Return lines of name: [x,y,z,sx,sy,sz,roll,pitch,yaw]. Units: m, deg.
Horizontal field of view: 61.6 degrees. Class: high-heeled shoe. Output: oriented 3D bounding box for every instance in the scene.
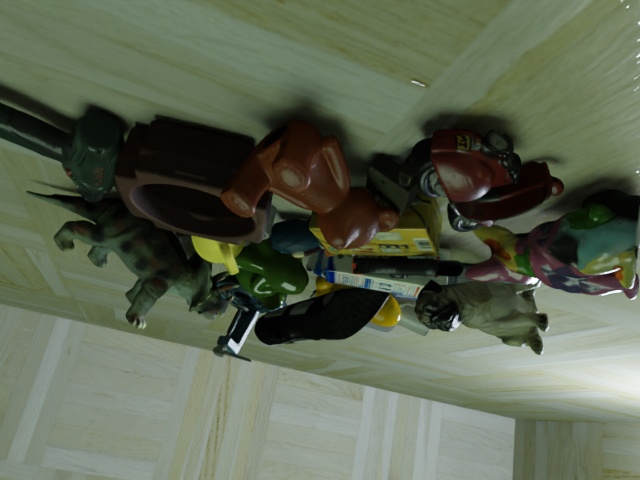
high-heeled shoe: [0.000,0.137,1.005,0.249,0.086,0.145,-18,-173,-12]

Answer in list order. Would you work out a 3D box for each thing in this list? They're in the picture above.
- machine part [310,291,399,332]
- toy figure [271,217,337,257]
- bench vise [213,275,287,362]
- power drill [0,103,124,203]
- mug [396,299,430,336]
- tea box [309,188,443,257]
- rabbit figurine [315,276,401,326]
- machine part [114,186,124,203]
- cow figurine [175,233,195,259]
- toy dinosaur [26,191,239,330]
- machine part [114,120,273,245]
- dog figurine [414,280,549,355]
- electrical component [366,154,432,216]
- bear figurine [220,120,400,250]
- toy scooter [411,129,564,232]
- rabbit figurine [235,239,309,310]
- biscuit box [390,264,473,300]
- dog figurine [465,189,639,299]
machine part: [0.092,0.155,1.231,0.243,0.079,0.079,21,158,-22]
toy figure: [-0.002,-0.004,0.878,0.155,0.064,0.058,3,-166,9]
bench vise: [-0.150,0.146,1.128,0.129,0.240,0.223,7,144,23]
power drill: [-0.376,-0.122,0.731,0.207,0.086,0.232,26,154,-26]
mug: [0.194,0.153,1.172,0.107,0.081,0.109,18,165,7]
tea box: [0.081,-0.025,0.769,0.170,0.068,0.098,3,156,23]
rabbit figurine: [0.082,0.113,1.072,0.173,0.122,0.162,18,146,40]
machine part: [-0.268,-0.068,0.880,0.139,0.039,0.084,11,152,4]
cow figurine: [-0.311,0.024,1.095,0.167,0.068,0.098,-13,135,41]
toy dinosaur: [-0.319,0.009,0.955,0.404,0.192,0.131,48,177,-9]
machine part: [-0.165,-0.073,0.744,0.201,0.087,0.201,12,158,-5]
dog figurine: [0.254,0.119,0.869,0.191,0.121,0.172,-4,140,14]
electrical component: [0.100,-0.070,0.670,0.078,0.045,0.102,37,159,23]
bear figurine: [-0.001,-0.040,0.638,0.120,0.132,0.195,-20,123,34]
toy scooter: [0.190,-0.067,0.595,0.135,0.075,0.183,-10,150,30]
rabbit figurine: [-0.084,0.045,0.979,0.159,0.121,0.170,46,161,-23]
biscuit box: [0.227,0.078,0.980,0.203,0.059,0.062,3,158,20]
dog figurine: [0.297,0.010,0.705,0.219,0.108,0.191,1,158,33]
